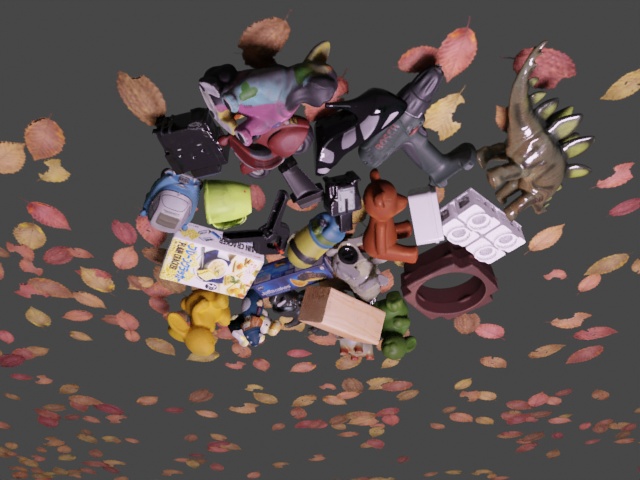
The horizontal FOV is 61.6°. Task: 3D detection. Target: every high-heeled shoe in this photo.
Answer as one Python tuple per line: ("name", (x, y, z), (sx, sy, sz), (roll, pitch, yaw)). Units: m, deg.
("high-heeled shoe", (0.065, -0.192, 1.002), (0.145, 0.086, 0.248), (0, 156, -8))

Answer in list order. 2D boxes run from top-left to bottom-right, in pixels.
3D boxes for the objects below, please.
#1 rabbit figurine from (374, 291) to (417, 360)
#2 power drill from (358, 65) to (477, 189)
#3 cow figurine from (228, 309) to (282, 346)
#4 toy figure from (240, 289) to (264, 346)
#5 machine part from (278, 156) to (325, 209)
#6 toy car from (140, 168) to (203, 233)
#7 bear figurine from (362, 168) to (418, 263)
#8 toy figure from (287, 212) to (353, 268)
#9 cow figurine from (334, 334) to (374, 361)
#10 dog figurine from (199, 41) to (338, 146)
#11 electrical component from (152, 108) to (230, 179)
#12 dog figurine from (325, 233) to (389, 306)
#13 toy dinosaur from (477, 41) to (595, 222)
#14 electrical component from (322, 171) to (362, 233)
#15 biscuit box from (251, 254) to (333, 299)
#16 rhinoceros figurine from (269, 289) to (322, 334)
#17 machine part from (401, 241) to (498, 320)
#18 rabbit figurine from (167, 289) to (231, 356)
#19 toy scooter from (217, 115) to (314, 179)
("rabbit figurine", (0.188, 0.250, 1.433), (0.121, 0.170, 0.158), (-17, 134, 18))
("power drill", (0.200, -0.195, 1.011), (0.207, 0.086, 0.232), (25, 133, -31))
("cow figurine", (-0.182, 0.228, 1.467), (0.167, 0.068, 0.098), (-22, 117, 40))
("toy figure", (-0.176, 0.201, 1.388), (0.058, 0.154, 0.064), (9, 138, -14))
("machine part", (-0.041, -0.117, 1.125), (0.084, 0.039, 0.138), (-13, 138, 20))
("toy car", (-0.311, -0.068, 1.129), (0.109, 0.103, 0.161), (21, 135, -23))
("bear figurine", (0.151, -0.051, 1.146), (0.132, 0.120, 0.195), (0, 133, -6))
("toy figure", (-0.005, -0.005, 1.210), (0.082, 0.089, 0.180), (37, 128, -26))
("cow figurine", (0.089, 0.258, 1.494), (0.086, 0.127, 0.194), (-13, 152, 20))
("dog figurine", (-0.076, -0.265, 0.923), (0.219, 0.192, 0.108), (-32, 136, -16))
("electrical component", (-0.241, -0.181, 1.038), (0.115, 0.058, 0.134), (-11, 136, 14))
("dog figurine", (0.081, 0.084, 1.309), (0.172, 0.121, 0.190), (30, 150, 2))
("toy dinosaur", (0.403, -0.171, 1.018), (0.199, 0.105, 0.470), (-28, 144, 15))
("electrical component", (0.049, -0.079, 1.125), (0.075, 0.048, 0.119), (-17, 125, -14))
("biscuit box", (-0.069, 0.082, 1.328), (0.203, 0.059, 0.062), (-18, 135, 19))
("rhinoceros figurine", (-0.055, 0.182, 1.429), (0.190, 0.073, 0.112), (25, 133, -26))
("machine part", (0.318, 0.102, 1.336), (0.201, 0.087, 0.200), (-30, 130, 30))
("rabbit figurine", (-0.313, 0.216, 1.391), (0.162, 0.173, 0.121), (5, 142, -12))
("toy scooter", (-0.110, -0.185, 1.013), (0.184, 0.075, 0.135), (-30, 143, 33))
